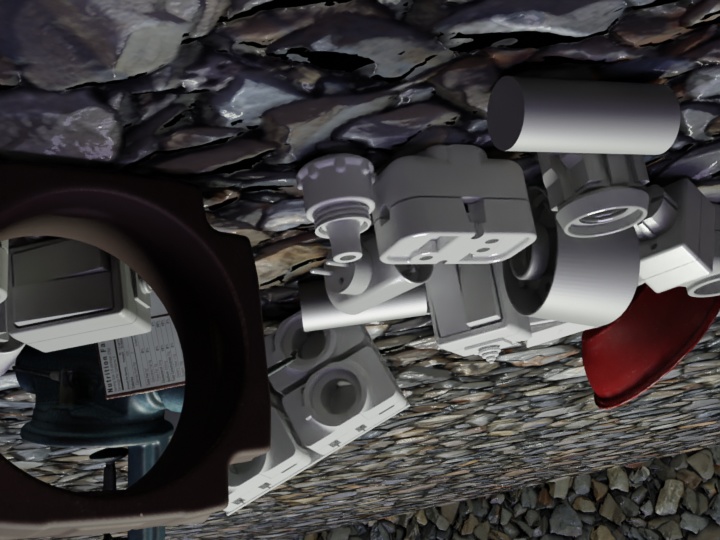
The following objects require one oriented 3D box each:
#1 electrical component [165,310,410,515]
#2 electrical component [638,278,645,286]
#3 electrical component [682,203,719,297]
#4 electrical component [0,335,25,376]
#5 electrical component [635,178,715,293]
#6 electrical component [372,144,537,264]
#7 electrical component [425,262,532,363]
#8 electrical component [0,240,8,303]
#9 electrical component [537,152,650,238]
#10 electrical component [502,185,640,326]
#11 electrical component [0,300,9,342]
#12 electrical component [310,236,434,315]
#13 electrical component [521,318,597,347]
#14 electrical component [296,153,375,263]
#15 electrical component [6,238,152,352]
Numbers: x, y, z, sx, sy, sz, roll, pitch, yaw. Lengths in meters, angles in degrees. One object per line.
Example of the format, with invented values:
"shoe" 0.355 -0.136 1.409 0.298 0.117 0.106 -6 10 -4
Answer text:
"electrical component" -0.067 0.115 0.926 0.186 0.105 0.060 -32 157 3
"electrical component" 0.201 -0.011 0.856 0.055 0.047 0.055 -8 162 -3
"electrical component" 0.286 -0.015 0.865 0.095 0.059 0.054 4 158 -36
"electrical component" -0.297 0.053 0.816 0.079 0.044 0.077 1 160 -28
"electrical component" 0.212 -0.035 0.770 0.077 0.065 0.047 38 138 -27
"electrical component" 0.057 -0.040 0.673 0.095 0.059 0.054 0 161 -25
"electrical component" 0.089 0.024 0.827 0.062 0.096 0.061 -17 160 24
"electrical component" -0.243 -0.004 0.658 0.055 0.047 0.055 -8 162 -3
"electrical component" 0.148 -0.056 0.673 0.058 0.057 0.078 -2 161 -22
"electrical component" 0.141 -0.011 0.743 0.064 0.099 0.099 3 160 -16
"electrical component" -0.285 0.027 0.744 0.064 0.042 0.081 -16 161 25
"electrical component" 0.000 0.000 0.796 0.079 0.044 0.077 7 156 -40
"electrical component" 0.177 0.027 0.938 0.096 0.061 0.061 -10 162 5
"electrical component" -0.012 -0.036 0.647 0.048 0.062 0.048 -8 162 -3
"electrical component" -0.182 0.012 0.715 0.096 0.061 0.061 -11 162 6
